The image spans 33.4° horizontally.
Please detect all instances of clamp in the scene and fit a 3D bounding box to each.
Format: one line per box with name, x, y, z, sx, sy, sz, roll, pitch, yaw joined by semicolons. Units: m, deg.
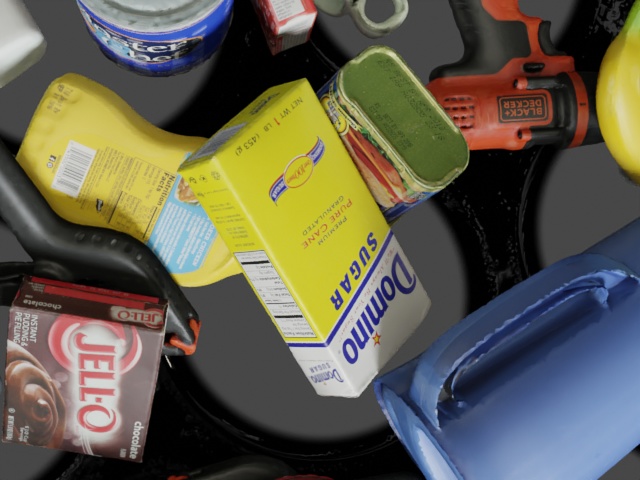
clamp;-0.020;0.198;0.695;0.171;0.039;0.120;12;82;-9
clamp;-0.175;0.023;0.665;0.209;0.036;0.165;33;122;-18

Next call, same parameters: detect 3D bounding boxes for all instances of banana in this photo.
banana;0.226;-0.065;0.694;0.070;0.037;0.197;-36;128;10

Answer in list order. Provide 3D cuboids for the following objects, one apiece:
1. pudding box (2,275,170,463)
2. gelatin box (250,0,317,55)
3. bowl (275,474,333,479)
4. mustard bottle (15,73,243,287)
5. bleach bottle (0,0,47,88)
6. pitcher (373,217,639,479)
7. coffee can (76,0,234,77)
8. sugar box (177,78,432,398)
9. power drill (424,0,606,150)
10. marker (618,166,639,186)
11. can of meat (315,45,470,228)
pudding box;-0.145;0.081;0.656;0.090;0.039;0.114;11;125;-5
gelatin box;-0.031;-0.163;0.679;0.030;0.089;0.073;-22;91;-4
bowl;0.004;0.220;0.626;0.161;0.055;0.162;7;76;-31
mustard bottle;-0.096;-0.024;0.680;0.191;0.058;0.096;25;104;-6
bleach bottle;-0.281;-0.200;0.666;0.102;0.068;0.251;-35;90;-6
pitcher;0.162;0.073;0.670;0.242;0.149;0.145;-34;92;-10
coffee can;-0.100;-0.161;0.645;0.102;0.140;0.103;0;88;-7
sugar box;-0.004;0.001;0.655;0.093;0.048;0.176;-45;112;-34
power drill;0.147;-0.153;0.715;0.184;0.057;0.187;-5;88;-10
marker;0.258;-0.084;0.745;0.121;0.020;0.020;-42;93;-7
can of meat;0.037;-0.064;0.679;0.057;0.084;0.102;-42;93;-28
